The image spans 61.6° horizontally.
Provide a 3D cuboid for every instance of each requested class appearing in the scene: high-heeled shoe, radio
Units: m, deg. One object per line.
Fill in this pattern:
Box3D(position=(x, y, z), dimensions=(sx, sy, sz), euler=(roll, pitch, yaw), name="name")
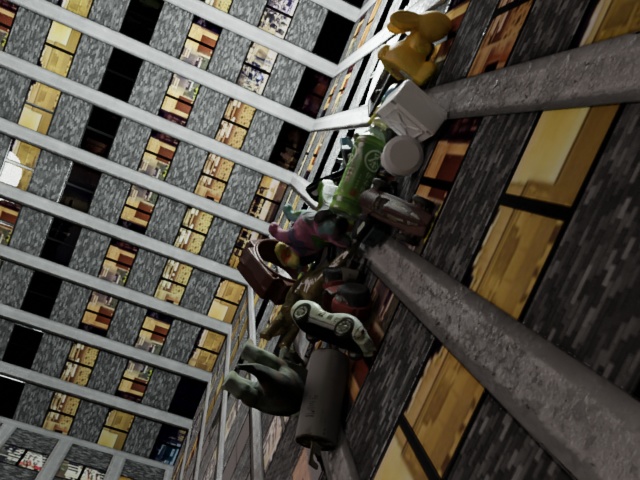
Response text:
Box3D(position=(0.065, -0.198, 1.429), dimensions=(0.086, 0.145, 0.248), euler=(-94, 26, -63), name="high-heeled shoe")
Box3D(position=(0.202, -0.422, 1.385), dimensions=(0.131, 0.073, 0.229), euler=(-87, 22, -57), name="radio")

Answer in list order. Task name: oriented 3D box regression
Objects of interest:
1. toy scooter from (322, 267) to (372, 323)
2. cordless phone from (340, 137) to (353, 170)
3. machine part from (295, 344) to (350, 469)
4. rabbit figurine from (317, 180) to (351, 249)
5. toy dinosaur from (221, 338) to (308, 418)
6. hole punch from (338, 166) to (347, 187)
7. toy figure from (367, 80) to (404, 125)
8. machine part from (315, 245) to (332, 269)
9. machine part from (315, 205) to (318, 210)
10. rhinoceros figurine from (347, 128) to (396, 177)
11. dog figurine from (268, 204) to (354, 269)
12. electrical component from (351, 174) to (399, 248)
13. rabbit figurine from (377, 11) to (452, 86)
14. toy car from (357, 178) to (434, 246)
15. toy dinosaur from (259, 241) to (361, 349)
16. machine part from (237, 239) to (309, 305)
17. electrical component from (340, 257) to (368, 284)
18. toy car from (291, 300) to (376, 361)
Box3D(position=(0.047, 0.140, 1.070), dimensions=(0.184, 0.075, 0.135), euler=(-144, 54, -66), name="toy scooter")
Box3D(position=(0.072, -0.194, 1.561), dimensions=(0.147, 0.089, 0.184), euler=(-93, 22, -63), name="cordless phone")
Box3D(position=(0.006, 0.288, 0.982), dimensions=(0.079, 0.079, 0.243), euler=(125, 163, -50), name="machine part")
Box3D(position=(0.048, -0.045, 1.396), dimensions=(0.170, 0.121, 0.159), euler=(97, 175, -47), name="rabbit figurine")
Box3D(position=(-0.084, 0.286, 1.050), dimensions=(0.405, 0.192, 0.131), euler=(123, 172, -82), name="toy dinosaur")
Box3D(position=(0.091, -0.119, 1.260), dimensions=(0.142, 0.092, 0.116), euler=(92, -167, -53), name="hole punch")
Box3D(position=(0.180, -0.315, 1.282), dimensions=(0.089, 0.082, 0.180), euler=(-55, -2, -24), name="toy figure")
Box3D(position=(0.018, 0.046, 1.479), dimensions=(0.084, 0.039, 0.139), euler=(119, 166, -53), name="machine part")
Box3D(position=(0.015, -0.069, 1.654), dimensions=(0.179, 0.056, 0.179), euler=(-157, 90, -79), name="machine part")
Box3D(position=(0.125, -0.208, 1.287), dimensions=(0.190, 0.073, 0.112), euler=(114, 146, -61), name="rhinoceros figurine")
Box3D(position=(-0.003, -0.004, 1.254), dimensions=(0.108, 0.219, 0.191), euler=(-50, -44, -39), name="dog figurine")
Box3D(position=(0.118, -0.053, 1.143), dimensions=(0.115, 0.058, 0.134), euler=(123, 164, -51), name="electrical component")
Box3D(position=(0.221, -0.454, 1.235), dimensions=(0.173, 0.162, 0.122), euler=(-49, 1, 6), name="rabbit figurine")
Box3D(position=(0.132, -0.055, 0.988), dimensions=(0.089, 0.053, 0.202), euler=(-64, 30, 6), name="toy car")
Box3D(position=(-0.025, 0.130, 1.326), dimensions=(0.471, 0.105, 0.198), euler=(-42, 17, 41), name="toy dinosaur")
Box3D(position=(-0.122, 0.086, 1.557), dimensions=(0.202, 0.201, 0.087), euler=(46, 118, 27), name="machine part")
Box3D(position=(0.068, 0.087, 1.163), dimensions=(0.078, 0.045, 0.102), euler=(3, 72, 48), name="electrical component")
Box3D(position=(0.022, 0.161, 0.981), dimensions=(0.202, 0.073, 0.056), euler=(11, 49, 47), name="toy car")
